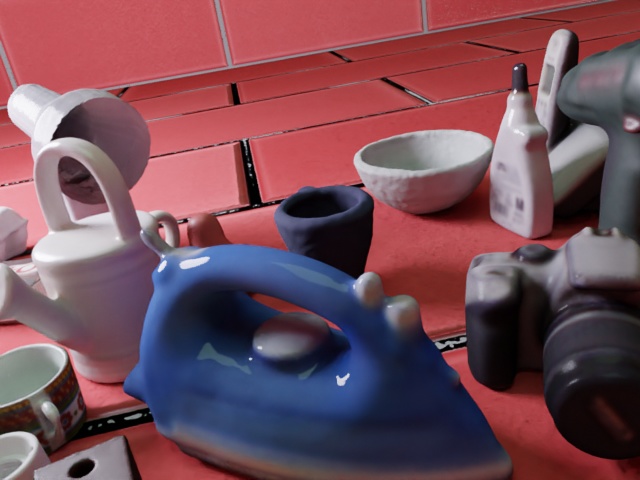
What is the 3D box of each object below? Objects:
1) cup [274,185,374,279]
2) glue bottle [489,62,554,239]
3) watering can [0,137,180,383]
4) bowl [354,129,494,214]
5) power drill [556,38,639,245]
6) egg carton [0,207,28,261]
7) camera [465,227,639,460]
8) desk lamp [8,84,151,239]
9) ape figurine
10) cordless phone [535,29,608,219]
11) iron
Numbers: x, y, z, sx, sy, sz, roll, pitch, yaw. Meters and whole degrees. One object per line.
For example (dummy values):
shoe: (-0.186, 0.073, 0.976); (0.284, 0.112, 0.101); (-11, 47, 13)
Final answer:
cup: (0.005, 0.002, 0.547); (0.092, 0.095, 0.117); (-15, 25, -13)
glue bottle: (0.205, -0.092, 0.584); (0.037, 0.173, 0.078); (-16, 25, -14)
watering can: (-0.182, 0.015, 0.466); (0.100, 0.194, 0.173); (-5, 25, 10)
bowl: (0.127, -0.077, 0.699); (0.167, 0.075, 0.167); (-8, 25, 4)
power drill: (0.265, -0.060, 0.452); (0.075, 0.209, 0.229); (-11, 25, -4)
egg carton: (-0.446, 0.010, 0.720); (0.107, 0.069, 0.150); (-5, 25, 9)
camera: (0.161, 0.058, 0.363); (0.142, 0.101, 0.137); (1, 26, 21)
desk lamp: (-0.284, -0.075, 0.672); (0.202, 0.214, 0.118); (14, 34, 41)
ape figurine: (-0.104, 0.016, 0.560); (0.077, 0.092, 0.076); (-8, 25, 3)
cordless phone: (0.269, -0.129, 0.627); (0.094, 0.185, 0.147); (-9, 25, 2)
iron: (-0.011, 0.064, 0.363); (0.257, 0.142, 0.119); (5, 28, 28)
